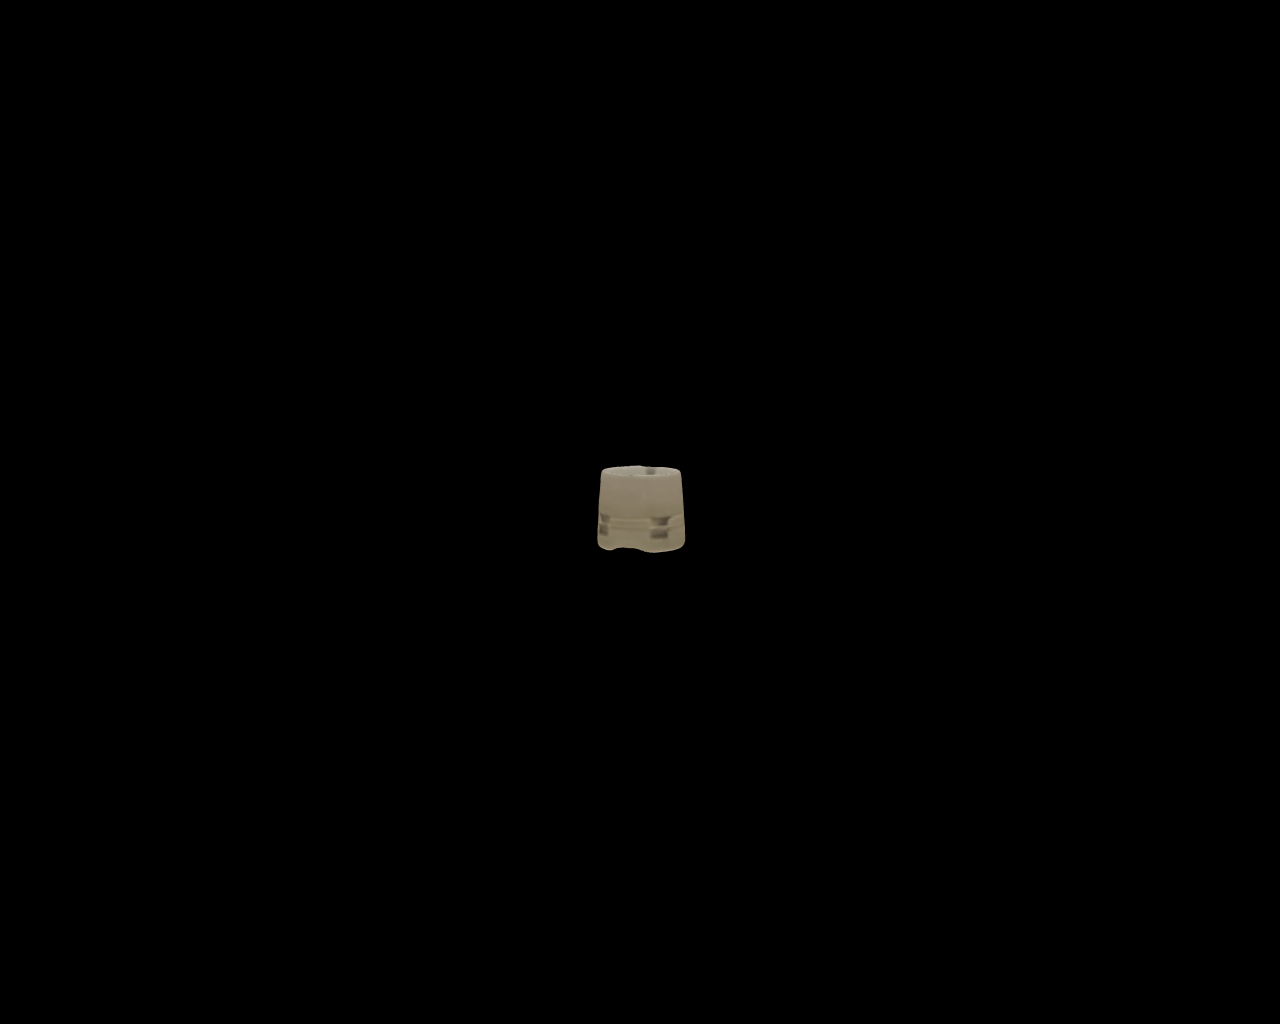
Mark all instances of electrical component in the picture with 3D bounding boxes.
[{"bbox_3d":[0.001,-0.003,0.650,0.055,0.047,0.055,0,9,0],"label":"electrical component"}]
